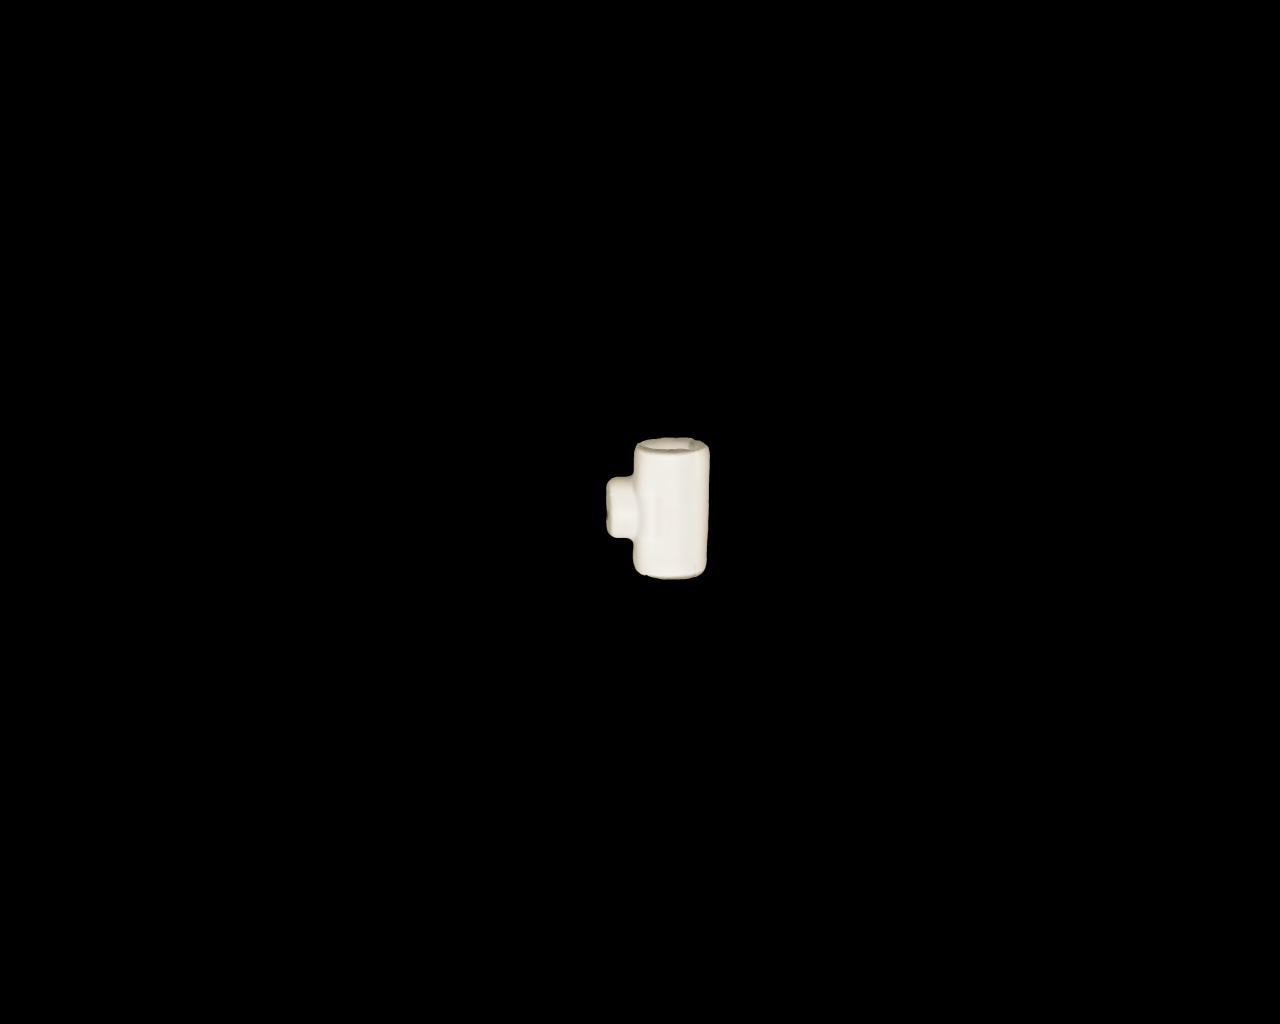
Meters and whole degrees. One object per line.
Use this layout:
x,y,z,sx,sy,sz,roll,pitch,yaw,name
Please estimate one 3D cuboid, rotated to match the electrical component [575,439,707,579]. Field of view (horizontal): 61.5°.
0.001,-0.003,0.650,0.079,0.077,0.043,0,16,0,electrical component
